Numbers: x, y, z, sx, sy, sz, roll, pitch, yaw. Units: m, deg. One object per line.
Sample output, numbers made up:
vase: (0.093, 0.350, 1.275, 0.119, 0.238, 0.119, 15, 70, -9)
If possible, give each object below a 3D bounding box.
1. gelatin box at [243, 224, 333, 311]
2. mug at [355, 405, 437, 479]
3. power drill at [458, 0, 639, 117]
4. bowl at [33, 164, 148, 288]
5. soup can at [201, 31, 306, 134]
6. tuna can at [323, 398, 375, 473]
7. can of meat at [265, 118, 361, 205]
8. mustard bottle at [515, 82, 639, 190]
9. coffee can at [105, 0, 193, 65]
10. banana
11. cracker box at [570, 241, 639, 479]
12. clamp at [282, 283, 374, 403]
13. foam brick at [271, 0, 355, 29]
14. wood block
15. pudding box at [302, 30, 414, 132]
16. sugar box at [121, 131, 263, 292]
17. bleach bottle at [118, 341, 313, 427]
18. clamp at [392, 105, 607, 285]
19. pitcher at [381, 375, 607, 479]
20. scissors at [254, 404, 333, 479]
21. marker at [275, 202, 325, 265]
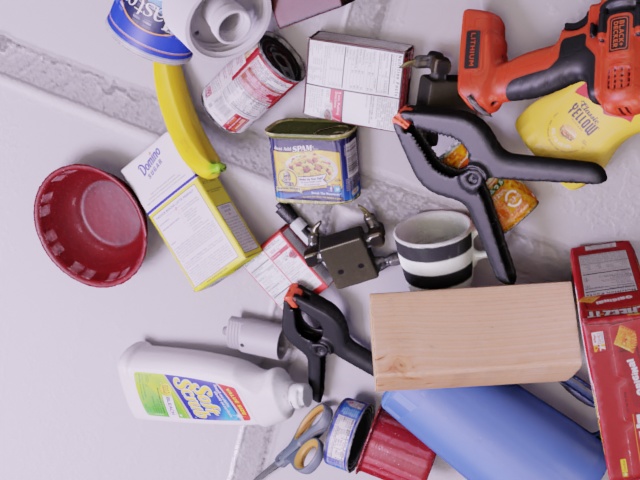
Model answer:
gelatin box: (-0.038, 0.036, 1.266, 0.089, 0.030, 0.073, 49, 122, -3)
mug: (0.095, 0.254, 1.273, 0.081, 0.093, 0.117, 20, 148, 9)
power drill: (0.227, -0.198, 1.013, 0.188, 0.057, 0.184, -5, 69, 36)
bowl: (-0.273, -0.024, 1.326, 0.162, 0.055, 0.162, 9, 114, 20)
soup can: (-0.074, -0.172, 1.174, 0.102, 0.068, 0.068, -38, 93, 31)
tuna can: (0.035, 0.234, 1.284, 0.034, 0.086, 0.086, 16, 116, 17)
can of meat: (-0.006, -0.087, 1.186, 0.102, 0.057, 0.084, 4, 115, 22)
mustard bottle: (0.288, -0.142, 1.036, 0.192, 0.058, 0.096, -44, 77, 30)
coffee can: (-0.159, -0.275, 1.148, 0.103, 0.102, 0.140, 34, 120, 7)
banana: (-0.150, -0.140, 1.209, 0.070, 0.037, 0.198, -51, 58, 44)
cracker box: (0.297, 0.111, 1.046, 0.072, 0.213, 0.164, -10, 106, 13)
clamp: (0.017, 0.122, 1.260, 0.120, 0.039, 0.171, -14, 123, 19)
foam brick: (-0.009, -0.261, 1.118, 0.078, 0.053, 0.051, -15, 105, 26)
wood block: (0.157, 0.103, 1.114, 0.206, 0.090, 0.091, -4, 72, 1)
pudding box: (0.040, -0.170, 1.143, 0.114, 0.039, 0.090, 12, 114, 16)
sugar box: (-0.152, -0.035, 1.262, 0.093, 0.048, 0.176, -34, 83, 31)
bleach bottle: (-0.128, 0.182, 1.333, 0.251, 0.068, 0.102, -1, 113, 28)
clamp: (0.158, -0.057, 1.075, 0.210, 0.036, 0.165, 32, 123, 8)
pitcher: (0.199, 0.204, 1.187, 0.243, 0.149, 0.145, 37, 142, 9)
scissors: (-0.042, 0.286, 1.343, 0.016, 0.096, 0.202, 26, 119, -19)
marker: (-0.008, 0.002, 1.245, 0.121, 0.020, 0.020, 48, 121, -1)
